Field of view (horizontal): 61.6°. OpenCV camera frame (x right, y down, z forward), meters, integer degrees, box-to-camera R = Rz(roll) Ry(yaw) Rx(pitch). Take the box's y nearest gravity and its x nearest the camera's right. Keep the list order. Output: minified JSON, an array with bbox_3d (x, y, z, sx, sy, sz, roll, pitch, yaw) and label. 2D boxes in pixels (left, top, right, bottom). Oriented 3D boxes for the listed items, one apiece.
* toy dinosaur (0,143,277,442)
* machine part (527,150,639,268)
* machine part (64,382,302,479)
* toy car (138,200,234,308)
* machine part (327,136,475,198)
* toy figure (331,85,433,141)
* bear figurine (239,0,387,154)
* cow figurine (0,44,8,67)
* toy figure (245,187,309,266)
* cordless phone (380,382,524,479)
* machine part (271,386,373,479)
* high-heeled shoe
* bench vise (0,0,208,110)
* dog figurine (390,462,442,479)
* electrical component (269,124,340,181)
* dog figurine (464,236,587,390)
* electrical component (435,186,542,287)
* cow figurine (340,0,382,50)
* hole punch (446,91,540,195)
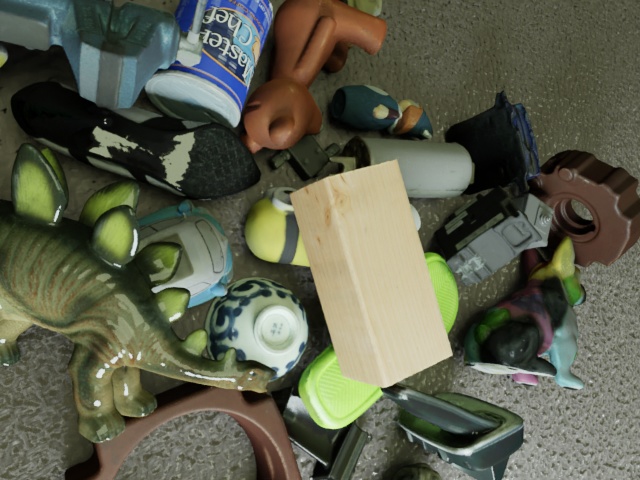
[{"bbox_3d":[-0.253,0.019,0.442,0.472,0.105,0.198,21,91,-2],"label":"toy dinosaur"},{"bbox_3d":[0.386,-0.042,0.795,0.056,0.179,0.179,-34,98,-24],"label":"machine part"},{"bbox_3d":[-0.124,0.246,0.515,0.201,0.087,0.201,-18,91,-30],"label":"machine part"},{"bbox_3d":[-0.154,0.020,0.530,0.162,0.103,0.109,-21,91,-32],"label":"toy car"},{"bbox_3d":[0.115,-0.094,0.712,0.243,0.079,0.079,-3,83,-28],"label":"machine part"},{"bbox_3d":[0.091,-0.166,0.715,0.154,0.057,0.064,5,42,-29],"label":"toy figure"},{"bbox_3d":[-0.014,-0.183,0.635,0.132,0.120,0.195,16,77,-32],"label":"bear figurine"},{"bbox_3d":[-0.371,-0.174,0.453,0.167,0.068,0.098,-18,76,-44],"label":"cow figurine"},{"bbox_3d":[0.000,-0.002,0.631,0.180,0.082,0.089,22,69,-26],"label":"toy figure"},{"bbox_3d":[0.125,0.200,0.624,0.184,0.147,0.088,31,77,-21],"label":"cordless phone"},{"bbox_3d":[-0.004,0.221,0.613,0.138,0.039,0.084,42,69,-18],"label":"machine part"},{"bbox_3d":[-0.187,-0.099,0.572,0.248,0.145,0.086,19,85,-55],"label":"high-heeled shoe"},{"bbox_3d":[-0.213,-0.240,0.488,0.224,0.128,0.241,2,59,-11],"label":"bench vise"},{"bbox_3d":[0.076,0.349,0.586,0.172,0.121,0.190,24,62,-55],"label":"dog figurine"},{"bbox_3d":[-0.019,-0.107,0.672,0.094,0.021,0.063,-44,103,-28],"label":"electrical component"},{"bbox_3d":[0.301,0.092,0.767,0.191,0.108,0.219,22,67,-21],"label":"dog figurine"},{"bbox_3d":[0.220,-0.010,0.721,0.058,0.115,0.134,49,19,-14],"label":"electrical component"},{"bbox_3d":[0.051,-0.364,0.698,0.085,0.127,0.195,14,77,-29],"label":"cow figurine"},{"bbox_3d":[0.265,-0.131,0.784,0.092,0.116,0.142,-8,85,-38],"label":"hole punch"}]
